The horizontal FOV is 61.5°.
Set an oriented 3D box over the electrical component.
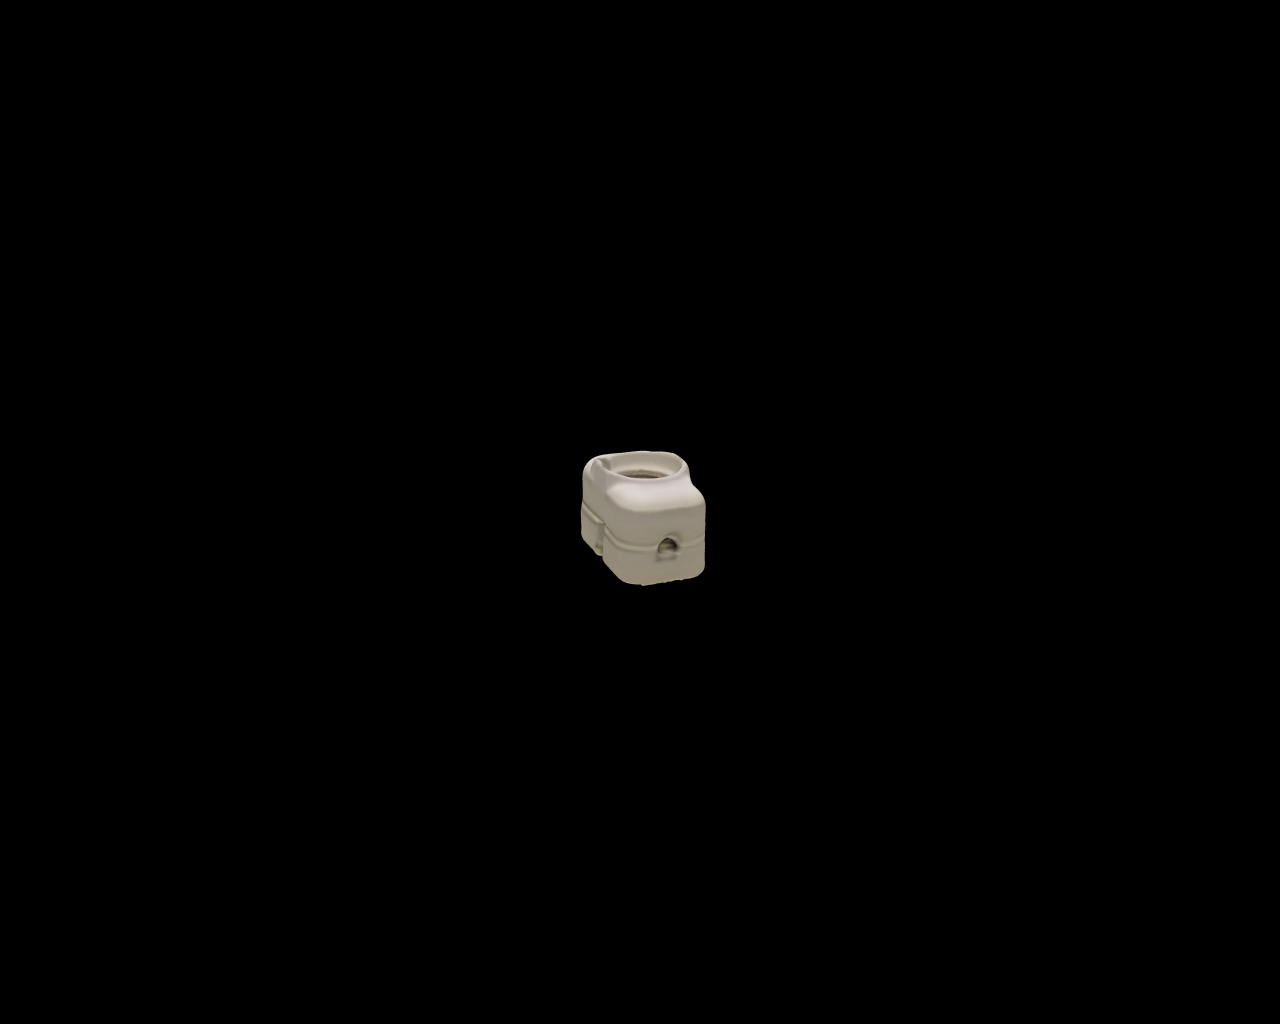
[{"bbox_3d":[0.001,-0.003,0.650,0.054,0.059,0.095,-7,22,-18],"label":"electrical component"}]
